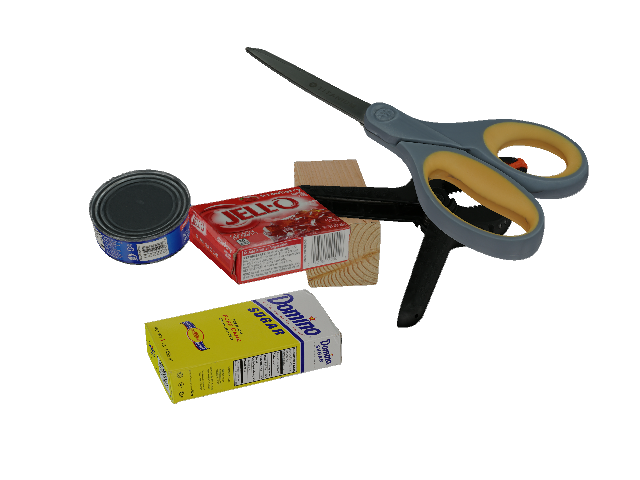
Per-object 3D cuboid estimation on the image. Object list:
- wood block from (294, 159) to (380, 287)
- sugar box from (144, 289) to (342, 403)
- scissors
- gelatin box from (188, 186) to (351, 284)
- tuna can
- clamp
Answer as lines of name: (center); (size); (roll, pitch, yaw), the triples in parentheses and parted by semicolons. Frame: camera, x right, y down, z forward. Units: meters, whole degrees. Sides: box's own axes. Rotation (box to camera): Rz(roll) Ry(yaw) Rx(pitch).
wood block: (0.018, -0.027, 1.416); (0.090, 0.090, 0.206); (-2, 27, -6)
sugar box: (-0.076, 0.101, 1.055); (0.176, 0.048, 0.093); (-14, 32, -18)
scissors: (0.053, -0.062, 0.544); (0.096, 0.016, 0.202); (-24, 50, -23)
gelatin box: (-0.035, -0.006, 0.725); (0.089, 0.030, 0.073); (-11, 30, -28)
tuna can: (-0.152, -0.020, 0.912); (0.086, 0.086, 0.034); (0, -44, 2)
clamp: (0.097, -0.014, 0.888); (0.209, 0.036, 0.165); (-19, 52, -23)
